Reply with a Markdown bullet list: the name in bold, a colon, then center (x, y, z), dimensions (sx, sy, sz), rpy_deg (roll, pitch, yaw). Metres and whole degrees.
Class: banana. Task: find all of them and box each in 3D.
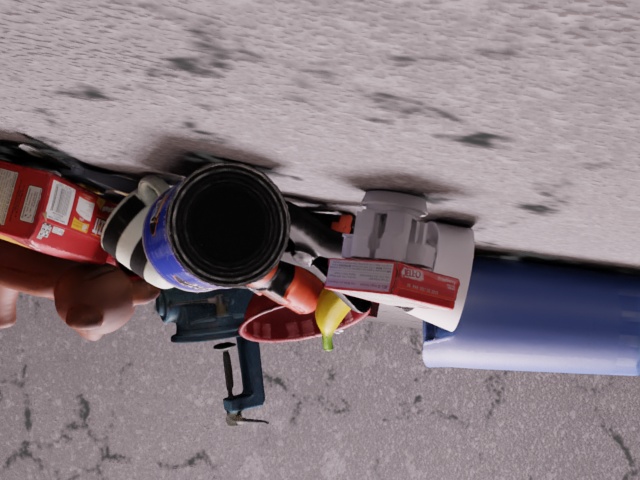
- **banana**: center (0.065, 0.043, 1.132), dimensions (0.198, 0.037, 0.069), rpy_deg (-33, 123, 17)

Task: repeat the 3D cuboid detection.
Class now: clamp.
- **clamp**: center (-0.006, 0.012, 1.029), dimensions (0.171, 0.039, 0.120), rpy_deg (25, 142, 8)
- **clamp**: center (-0.007, 0.001, 1.136), dimensions (0.164, 0.036, 0.210), rpy_deg (22, 167, -26)

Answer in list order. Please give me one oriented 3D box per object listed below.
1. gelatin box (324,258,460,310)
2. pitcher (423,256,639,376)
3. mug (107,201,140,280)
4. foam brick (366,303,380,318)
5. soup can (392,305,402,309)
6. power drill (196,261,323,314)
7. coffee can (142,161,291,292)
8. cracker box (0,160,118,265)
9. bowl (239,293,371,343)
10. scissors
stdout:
- **gelatin box**: center (0.059, 0.036, 0.889), dimensions (0.073, 0.030, 0.089), rpy_deg (16, 171, -37)
- **pitcher**: center (0.240, 0.082, 1.186), dimensions (0.243, 0.149, 0.145), rpy_deg (4, 148, 17)
- **mug**: center (-0.227, -0.008, 1.230), dimensions (0.082, 0.093, 0.117), rpy_deg (11, -149, 33)
- **foam brick**: center (0.050, 0.062, 1.430), dimensions (0.051, 0.078, 0.052), rpy_deg (7, 173, 31)
- **soup can**: center (0.121, 0.057, 1.329), dimensions (0.069, 0.068, 0.102), rpy_deg (6, 173, 22)
- **power drill**: center (-0.110, 0.022, 1.158), dimensions (0.188, 0.057, 0.184), rpy_deg (10, 161, 39)
- **coffee can**: center (-0.093, -0.008, 0.918), dimensions (0.102, 0.103, 0.140), rpy_deg (11, 173, -16)
- **cracker box**: center (-0.322, -0.040, 1.022), dimensions (0.214, 0.072, 0.164), rpy_deg (14, 175, 14)
- **bowl**: center (-0.022, 0.074, 1.285), dimensions (0.162, 0.055, 0.162), rpy_deg (-9, 159, -4)
- **scissors**: center (-0.213, -0.061, 0.993), dimensions (0.096, 0.016, 0.202), rpy_deg (12, 174, -3)
